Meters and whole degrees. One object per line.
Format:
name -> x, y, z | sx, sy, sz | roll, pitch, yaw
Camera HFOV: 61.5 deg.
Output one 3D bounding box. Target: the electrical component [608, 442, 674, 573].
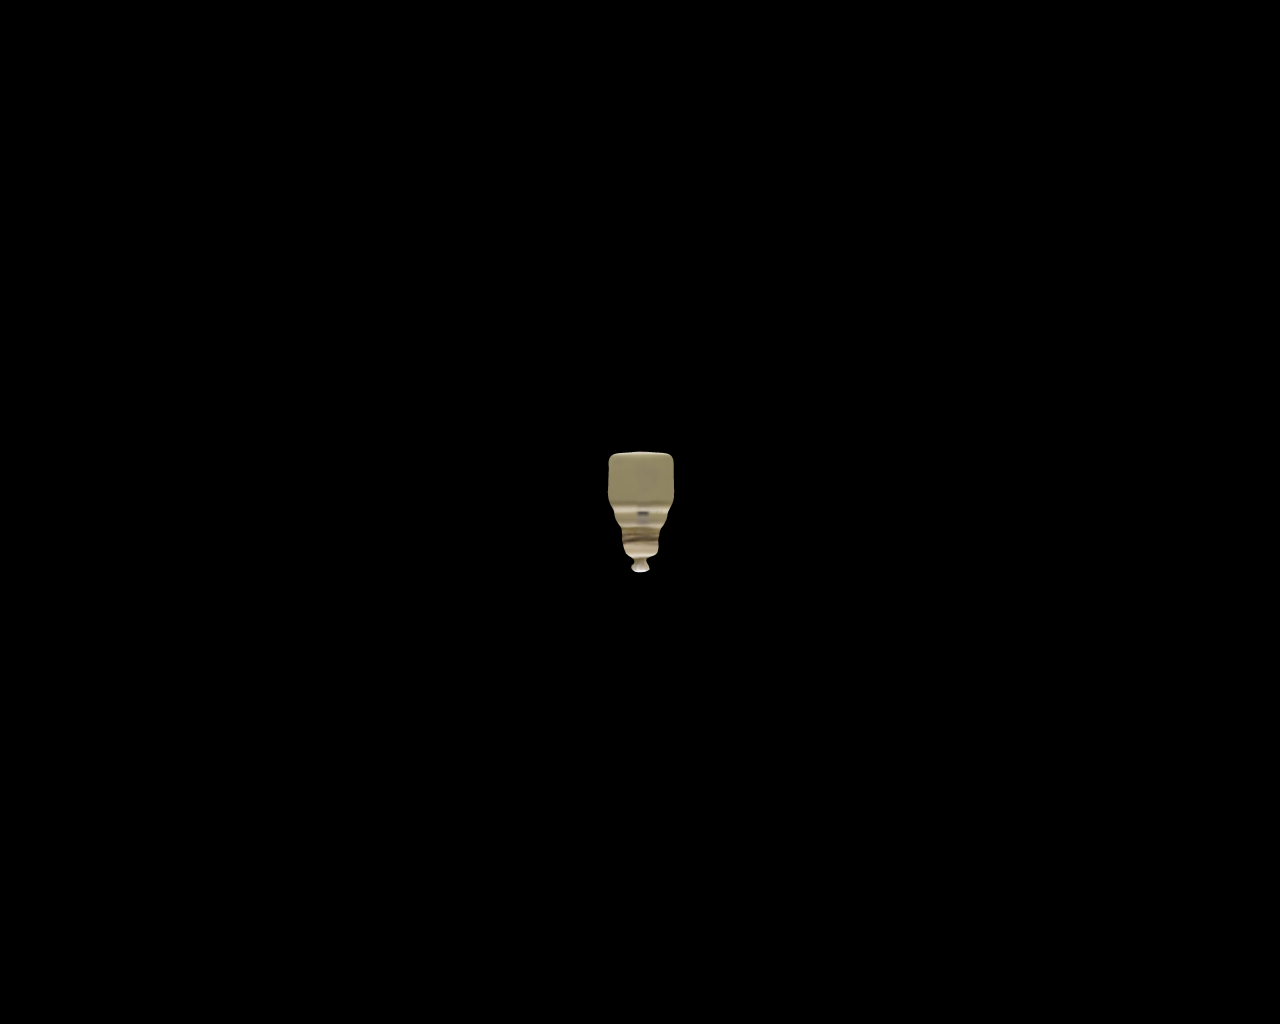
electrical component -> 0.001, -0.003, 0.650 | 0.040, 0.078, 0.040 | 0, 0, 0
